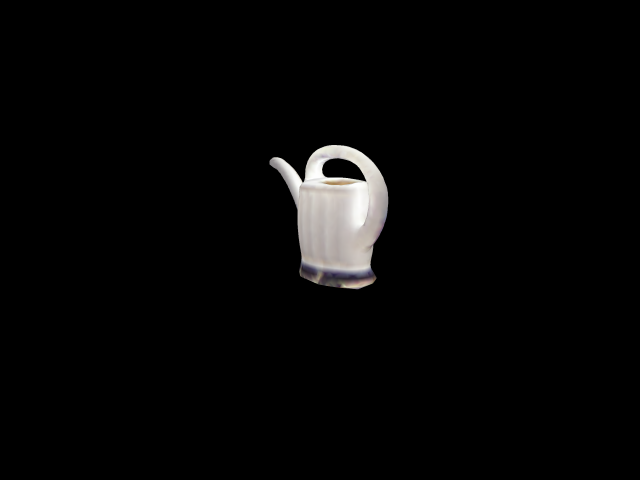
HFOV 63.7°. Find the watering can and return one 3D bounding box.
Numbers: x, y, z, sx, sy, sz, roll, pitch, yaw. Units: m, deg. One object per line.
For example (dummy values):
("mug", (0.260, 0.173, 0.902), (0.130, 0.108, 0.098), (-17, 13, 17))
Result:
("watering can", (0.003, -0.043, 0.850), (0.104, 0.223, 0.349), (-4, 9, -29))
